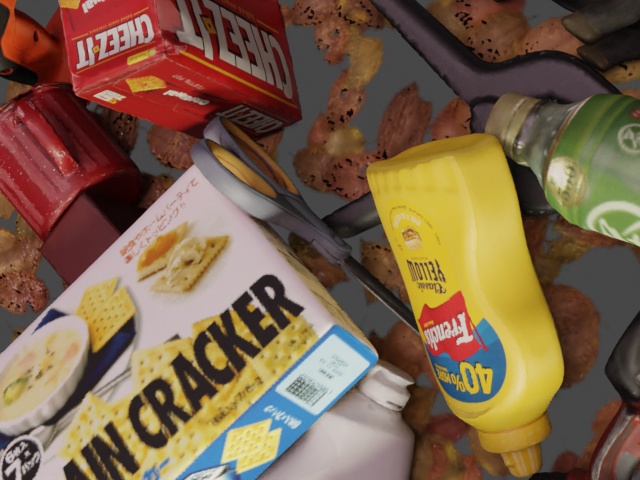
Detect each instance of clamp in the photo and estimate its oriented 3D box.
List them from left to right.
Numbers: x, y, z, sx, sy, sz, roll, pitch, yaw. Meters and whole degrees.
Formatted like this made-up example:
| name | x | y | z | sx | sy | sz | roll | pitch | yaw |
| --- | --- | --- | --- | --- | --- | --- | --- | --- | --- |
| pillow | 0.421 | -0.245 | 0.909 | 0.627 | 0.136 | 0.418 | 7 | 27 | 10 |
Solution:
| name | x | y | z | sx | sy | sz | roll | pitch | yaw |
| --- | --- | --- | --- | --- | --- | --- | --- | --- | --- |
| clamp | 0.096 | -0.058 | 0.629 | 0.210 | 0.036 | 0.164 | 19 | 102 | 22 |

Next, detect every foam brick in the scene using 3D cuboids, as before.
| name | x | y | z | sx | sy | sz | roll | pitch | yaw |
| --- | --- | --- | --- | --- | --- | --- | --- | --- | --- |
| foam brick | -0.135 | 0.009 | 0.709 | 0.051 | 0.078 | 0.053 | -49 | 67 | 11 |

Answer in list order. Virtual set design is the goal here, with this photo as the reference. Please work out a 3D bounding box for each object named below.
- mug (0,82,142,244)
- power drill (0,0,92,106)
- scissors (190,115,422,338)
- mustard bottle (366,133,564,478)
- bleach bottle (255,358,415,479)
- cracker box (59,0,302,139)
| name | x | y | z | sx | sy | sz | roll | pitch | yaw |
| --- | --- | --- | --- | --- | --- | --- | --- | --- | --- |
| mug | -0.176 | -0.052 | 0.719 | 0.093 | 0.117 | 0.081 | -38 | 72 | -17 |
| power drill | -0.198 | -0.167 | 0.700 | 0.057 | 0.187 | 0.184 | 40 | 102 | 25 |
| scissors | -0.004 | 0.001 | 0.618 | 0.202 | 0.096 | 0.016 | 47 | 108 | 12 |
| mustard bottle | 0.087 | 0.040 | 0.588 | 0.096 | 0.058 | 0.191 | -2 | 108 | 62 |
| bleach bottle | -0.025 | 0.180 | 0.629 | 0.102 | 0.068 | 0.251 | 28 | 96 | -16 |
| cracker box | -0.091 | -0.180 | 0.663 | 0.072 | 0.164 | 0.214 | -17 | 76 | 25 |
